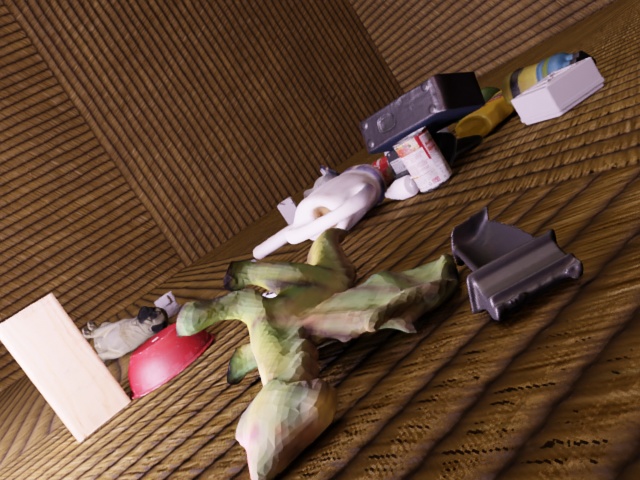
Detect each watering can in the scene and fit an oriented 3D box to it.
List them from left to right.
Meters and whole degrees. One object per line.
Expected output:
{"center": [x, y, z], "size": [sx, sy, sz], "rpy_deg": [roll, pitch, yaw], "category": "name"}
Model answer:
{"center": [0.003, -0.054, 1.077], "size": [0.228, 0.103, 0.344], "rpy_deg": [-38, 10, -38], "category": "watering can"}

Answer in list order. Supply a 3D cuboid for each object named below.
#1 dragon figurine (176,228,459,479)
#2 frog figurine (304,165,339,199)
{"center": [0.023, 0.059, 0.516], "size": [0.242, 0.120, 0.418], "rpy_deg": [-6, 24, 32], "category": "dragon figurine"}
{"center": [0.012, -0.165, 1.771], "size": [0.159, 0.122, 0.138], "rpy_deg": [-69, 18, 1], "category": "frog figurine"}
